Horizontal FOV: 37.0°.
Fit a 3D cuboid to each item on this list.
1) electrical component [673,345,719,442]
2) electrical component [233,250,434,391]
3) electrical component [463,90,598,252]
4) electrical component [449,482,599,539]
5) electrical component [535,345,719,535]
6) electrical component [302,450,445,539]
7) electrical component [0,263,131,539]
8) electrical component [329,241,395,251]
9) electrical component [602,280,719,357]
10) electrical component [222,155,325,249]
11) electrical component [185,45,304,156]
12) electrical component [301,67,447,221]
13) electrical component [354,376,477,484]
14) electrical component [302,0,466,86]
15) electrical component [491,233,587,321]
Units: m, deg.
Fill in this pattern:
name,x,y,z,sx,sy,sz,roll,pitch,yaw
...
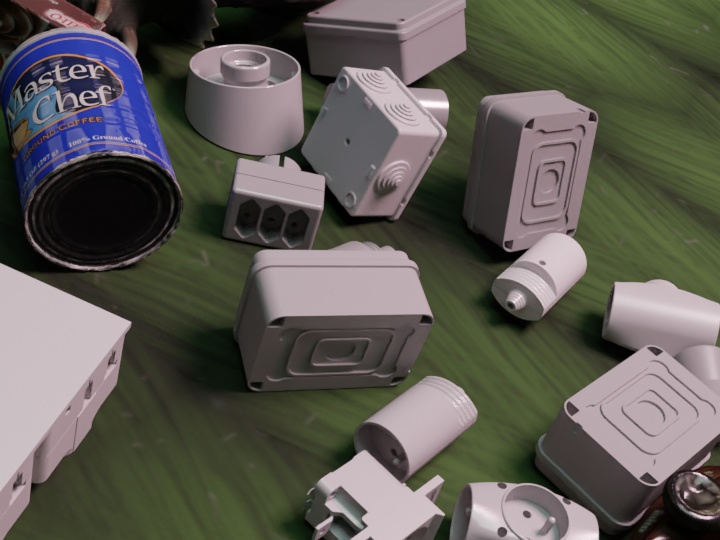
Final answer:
name,x,y,z,sx,sy,sz,roll,pitch,yaw
electrical component,0.245,0.087,0.759,0.045,0.045,0.055,12,42,-9
electrical component,-0.019,0.031,0.693,0.113,0.078,0.057,0,47,-21
electrical component,0.130,-0.079,0.839,0.078,0.113,0.057,-10,31,-30
electrical component,0.094,0.166,0.615,0.077,0.044,0.079,14,42,-6
electrical component,0.178,0.109,0.700,0.113,0.057,0.078,-25,57,-39
electrical component,0.006,0.141,0.611,0.064,0.042,0.081,41,45,24
electrical component,-0.217,0.084,0.572,0.105,0.060,0.186,24,41,5
electrical component,0.000,0.000,0.760,0.062,0.043,0.043,-23,56,-40
electrical component,0.225,0.031,0.810,0.077,0.043,0.079,12,23,8
electrical component,-0.062,-0.059,0.796,0.066,0.047,0.076,11,42,-9
electrical component,-0.094,-0.143,0.882,0.099,0.064,0.099,4,33,-3
electrical component,0.007,-0.098,0.829,0.048,0.099,0.099,-3,44,-42
electrical component,0.039,0.095,0.672,0.043,0.043,0.081,39,44,21
electrical component,0.024,-0.211,0.962,0.109,0.056,0.109,13,34,32
electrical component,0.132,0.008,0.802,0.043,0.043,0.081,36,44,18
